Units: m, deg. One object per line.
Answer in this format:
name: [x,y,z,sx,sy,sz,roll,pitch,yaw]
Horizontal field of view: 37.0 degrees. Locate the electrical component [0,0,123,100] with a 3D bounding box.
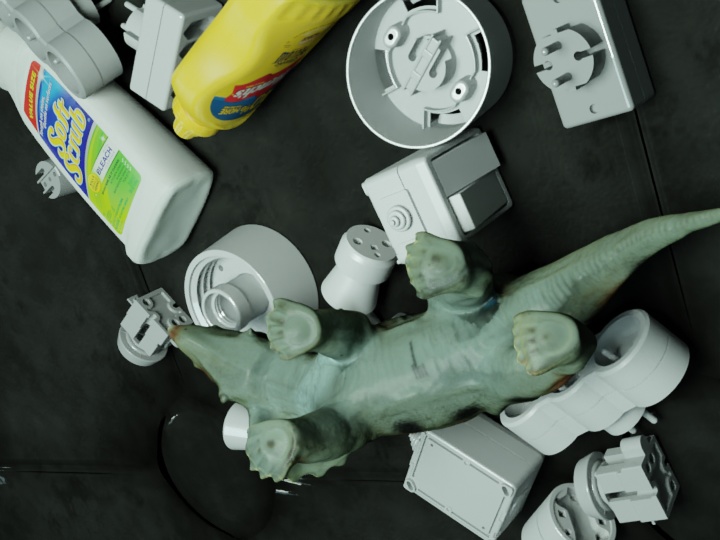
electrical component: [-0.236,-0.206,0.868,0.138,0.074,0.052,45,161,17]

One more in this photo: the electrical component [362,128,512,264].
electrical component: [0.052,-0.049,0.710,0.061,0.096,0.061,-19,99,39]

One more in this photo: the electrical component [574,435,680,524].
electrical component: [0.182,0.147,0.743,0.055,0.048,0.066,-19,107,36]

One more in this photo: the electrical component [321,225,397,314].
electrical component: [0.000,0.000,0.808,0.045,0.045,0.055,37,128,17]

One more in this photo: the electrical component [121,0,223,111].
electrical component: [-0.157,-0.181,0.834,0.076,0.047,0.083,34,128,19]

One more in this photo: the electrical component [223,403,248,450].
electrical component: [-0.081,0.142,0.941,0.065,0.044,0.044,9,117,28]

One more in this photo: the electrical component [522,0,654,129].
electrical component: [0.127,-0.127,0.631,0.047,0.076,0.083,-12,104,40]

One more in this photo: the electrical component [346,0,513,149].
electrical component: [0.046,-0.134,0.695,0.099,0.064,0.099,16,120,30]

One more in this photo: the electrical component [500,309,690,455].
electrical component: [0.167,0.086,0.723,0.074,0.052,0.138,36,134,-16]

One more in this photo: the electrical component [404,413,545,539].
electrical component: [0.082,0.144,0.806,0.096,0.061,0.061,31,127,22]

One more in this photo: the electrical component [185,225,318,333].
electrical component: [-0.095,0.023,0.879,0.108,0.060,0.108,16,121,30]

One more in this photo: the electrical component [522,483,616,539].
electrical component: [0.150,0.191,0.784,0.055,0.055,0.047,43,134,12]

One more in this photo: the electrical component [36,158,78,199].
electrical component: [-0.259,-0.086,0.956,0.040,0.046,0.040,18,120,34]

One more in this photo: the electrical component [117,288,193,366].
electrical component: [-0.190,0.054,0.976,0.066,0.048,0.055,46,123,9]
